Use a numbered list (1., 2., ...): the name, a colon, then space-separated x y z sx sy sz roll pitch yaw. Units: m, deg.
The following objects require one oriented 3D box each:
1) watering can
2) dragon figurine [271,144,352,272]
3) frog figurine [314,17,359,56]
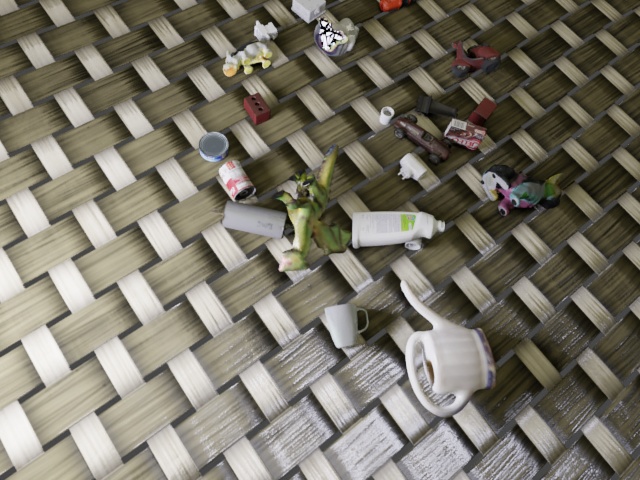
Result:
1. watering can: 0.324 0.264 1.317 0.224 0.102 0.354 -2 67 -10
2. dragon figurine: 0.004 -0.071 1.413 0.418 0.121 0.240 -49 115 -36
3. frog figurine: 0.058 -0.686 1.732 0.138 0.120 0.162 24 30 12
